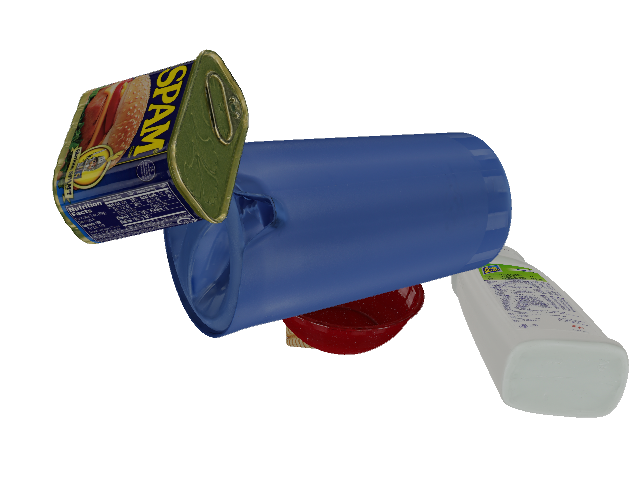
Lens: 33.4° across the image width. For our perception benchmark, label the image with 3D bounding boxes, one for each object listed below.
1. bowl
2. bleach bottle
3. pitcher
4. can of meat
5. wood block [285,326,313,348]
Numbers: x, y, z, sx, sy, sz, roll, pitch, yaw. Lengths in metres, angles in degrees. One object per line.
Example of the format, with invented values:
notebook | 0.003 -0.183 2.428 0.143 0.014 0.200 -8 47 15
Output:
bowl | 0.021 0.067 1.075 0.162 0.055 0.162 5 28 -3
bleach bottle | 0.176 0.060 0.927 0.102 0.068 0.251 5 21 -7
pitcher | 0.010 -0.013 0.788 0.242 0.145 0.149 -9 35 -29
can of meat | -0.095 -0.051 0.597 0.084 0.102 0.057 -12 -44 23
wood block | 0.019 0.046 1.301 0.091 0.090 0.206 4 23 6
